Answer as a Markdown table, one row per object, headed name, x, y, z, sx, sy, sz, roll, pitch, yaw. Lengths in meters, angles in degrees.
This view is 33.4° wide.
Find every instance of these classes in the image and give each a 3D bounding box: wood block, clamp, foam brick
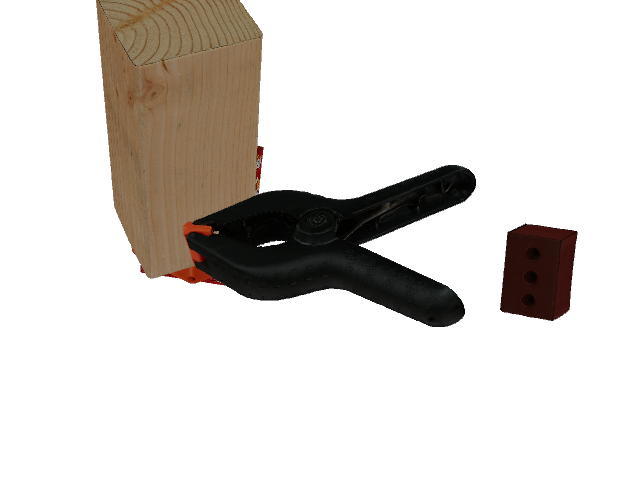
| name | x | y | z | sx | sy | sz | roll | pitch | yaw |
| --- | --- | --- | --- | --- | --- | --- | --- | --- | --- |
| wood block | -0.103 | -0.081 | 0.779 | 0.090 | 0.090 | 0.206 | -17 | -39 | -20 |
| clamp | 0.006 | 0.008 | 0.597 | 0.171 | 0.039 | 0.120 | -9 | 34 | 8 |
| foam brick | 0.201 | 0.029 | 0.981 | 0.053 | 0.078 | 0.051 | 9 | 16 | 28 |

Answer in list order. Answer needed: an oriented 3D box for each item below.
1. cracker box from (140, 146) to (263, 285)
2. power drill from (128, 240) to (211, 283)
| name | x | y | z | sx | sy | sz | roll | pitch | yaw |
| --- | --- | --- | --- | --- | --- | --- | --- | --- | --- |
| cracker box | -0.182 | -0.045 | 1.621 | 0.164 | 0.214 | 0.072 | 9 | 19 | 7 |
| power drill | -0.140 | -0.052 | 1.112 | 0.185 | 0.188 | 0.057 | 25 | 36 | 32 |
